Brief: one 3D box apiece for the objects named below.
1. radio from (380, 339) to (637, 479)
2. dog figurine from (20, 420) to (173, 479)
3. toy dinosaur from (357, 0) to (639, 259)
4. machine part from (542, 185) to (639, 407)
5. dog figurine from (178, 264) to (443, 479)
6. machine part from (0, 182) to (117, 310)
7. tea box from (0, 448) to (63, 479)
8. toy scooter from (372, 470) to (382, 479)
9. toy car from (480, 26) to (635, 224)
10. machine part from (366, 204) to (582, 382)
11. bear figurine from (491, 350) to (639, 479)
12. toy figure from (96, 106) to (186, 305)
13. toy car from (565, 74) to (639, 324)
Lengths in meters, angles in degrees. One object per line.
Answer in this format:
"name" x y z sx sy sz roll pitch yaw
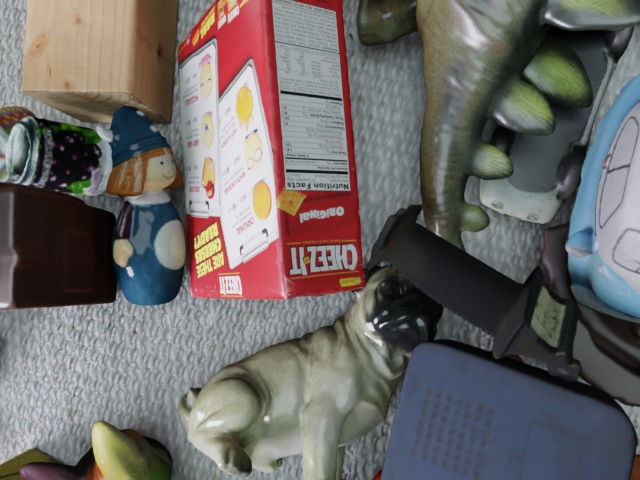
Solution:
"radio" 0.101 0.186 0.330 0.131 0.073 0.229 12 88 25
"dog figurine" -0.133 0.244 0.393 0.108 0.191 0.219 -33 100 10
"toy dinosaur" 0.120 -0.180 0.377 0.199 0.105 0.470 16 99 16
"machine part" 0.245 0.029 0.371 0.180 0.056 0.179 -2 85 23
"dog figurine" -0.007 0.093 0.431 0.172 0.121 0.190 22 76 3
"machine part" -0.272 0.010 0.399 0.202 0.201 0.087 -4 85 6
"tea box" -0.261 0.238 0.403 0.068 0.169 0.098 25 92 6
"toy scooter" 0.053 0.264 0.419 0.184 0.075 0.135 -38 85 0
"toy car" 0.188 -0.113 0.431 0.074 0.056 0.201 19 88 13
"machine part" 0.100 0.028 0.340 0.139 0.084 0.039 31 130 9
"bear figurine" 0.177 0.182 0.384 0.196 0.132 0.120 35 118 0
"toy figure" -0.137 -0.027 0.426 0.058 0.064 0.154 0 105 -5
"toy car" 0.208 -0.027 0.307 0.109 0.103 0.161 12 92 22
